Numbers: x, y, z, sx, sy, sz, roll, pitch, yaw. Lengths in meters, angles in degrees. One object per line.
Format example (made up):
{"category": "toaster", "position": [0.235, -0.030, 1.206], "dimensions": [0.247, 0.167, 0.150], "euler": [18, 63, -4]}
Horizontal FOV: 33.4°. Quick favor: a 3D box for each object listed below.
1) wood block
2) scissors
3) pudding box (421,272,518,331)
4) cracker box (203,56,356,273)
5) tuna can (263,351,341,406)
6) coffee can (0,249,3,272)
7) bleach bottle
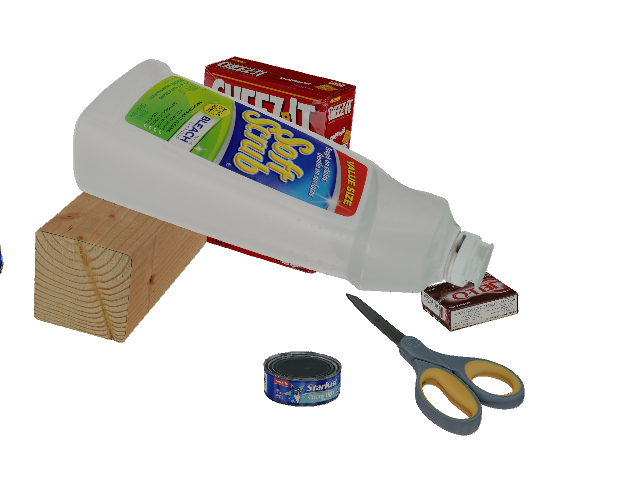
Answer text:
{"category": "wood block", "position": [-0.178, -0.002, 1.002], "dimensions": [0.090, 0.091, 0.206], "euler": [15, 28, 9]}
{"category": "scissors", "position": [0.096, 0.091, 0.882], "dimensions": [0.096, 0.016, 0.202], "euler": [-6, 30, -15]}
{"category": "pudding box", "position": [0.213, 0.087, 1.530], "dimensions": [0.113, 0.039, 0.090], "euler": [-15, 22, -17]}
{"category": "cracker box", "position": [-0.056, -0.085, 1.219], "dimensions": [0.164, 0.214, 0.072], "euler": [17, 26, 24]}
{"category": "tuna can", "position": [-0.020, 0.151, 1.169], "dimensions": [0.086, 0.034, 0.086], "euler": [2, 14, -1]}
{"category": "coffee can", "position": [-0.228, -0.046, 0.573], "dimensions": [0.103, 0.140, 0.103], "euler": [3, 25, -1]}
{"category": "bleach bottle", "position": [-0.017, -0.031, 0.639], "dimensions": [0.251, 0.068, 0.102], "euler": [20, 39, 15]}
